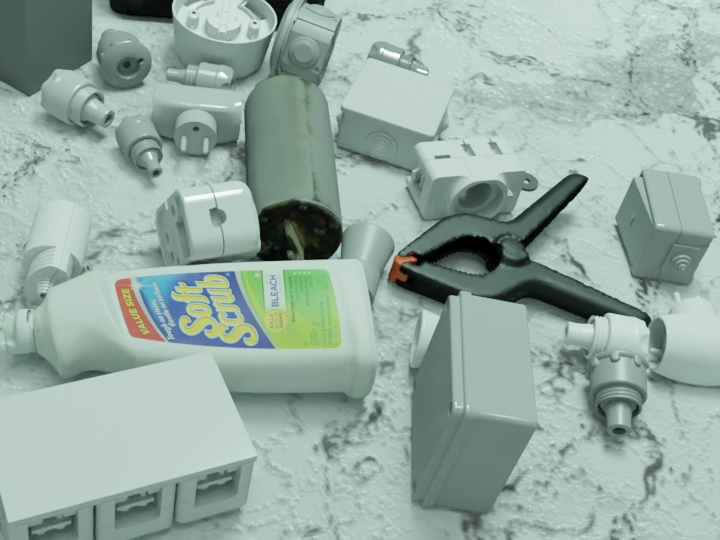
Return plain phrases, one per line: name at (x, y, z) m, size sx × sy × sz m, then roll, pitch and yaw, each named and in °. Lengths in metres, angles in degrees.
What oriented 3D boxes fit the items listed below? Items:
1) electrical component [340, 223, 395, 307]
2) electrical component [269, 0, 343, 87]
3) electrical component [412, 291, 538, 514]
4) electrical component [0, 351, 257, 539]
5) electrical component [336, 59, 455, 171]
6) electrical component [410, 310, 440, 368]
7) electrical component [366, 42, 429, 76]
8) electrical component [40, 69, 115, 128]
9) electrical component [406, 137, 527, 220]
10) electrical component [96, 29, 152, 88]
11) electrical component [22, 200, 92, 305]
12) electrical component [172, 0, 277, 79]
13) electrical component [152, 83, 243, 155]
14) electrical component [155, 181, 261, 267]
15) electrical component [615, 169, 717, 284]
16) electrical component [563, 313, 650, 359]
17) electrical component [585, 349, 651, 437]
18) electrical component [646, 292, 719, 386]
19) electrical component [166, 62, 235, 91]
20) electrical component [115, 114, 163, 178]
electrical component at (0.000, 0.000, 0.851) m, size 0.044 × 0.044 × 0.065 m, roll 15°, pitch 48°, yaw 1°
electrical component at (-0.052, -0.217, 1.030) m, size 0.051 × 0.080 × 0.080 m, roll 20°, pitch 44°, yaw -1°
electrical component at (0.075, 0.090, 0.729) m, size 0.056 × 0.108 × 0.108 m, roll 11°, pitch 44°, yaw -7°
electrical component at (-0.153, 0.119, 0.676) m, size 0.150 × 0.061 × 0.089 m, roll -11°, pitch 49°, yaw -24°
electrical component at (0.032, -0.142, 0.997) m, size 0.100 × 0.048 × 0.099 m, roll 19°, pitch 44°, yaw 5°
electrical component at (0.069, 0.057, 0.807) m, size 0.055 × 0.045 × 0.045 m, roll 12°, pitch 44°, yaw -2°
electrical component at (0.038, -0.203, 1.071) m, size 0.061 × 0.035 × 0.035 m, roll 21°, pitch 44°, yaw 4°
electrical component at (-0.243, -0.145, 0.934) m, size 0.062 × 0.043 × 0.043 m, roll 30°, pitch 46°, yaw 14°
electrical component at (0.094, -0.078, 0.946) m, size 0.089 × 0.050 × 0.055 m, roll -6°, pitch 47°, yaw -19°
electrical component at (-0.224, -0.202, 0.998) m, size 0.048 × 0.048 × 0.062 m, roll -12°, pitch 43°, yaw -24°
electrical component at (-0.228, -0.009, 0.800) m, size 0.043 × 0.043 × 0.081 m, roll 6°, pitch 44°, yaw -8°
electrical component at (-0.131, -0.232, 1.032) m, size 0.099 × 0.064 × 0.099 m, roll 6°, pitch 57°, yaw -10°
electrical component at (-0.144, -0.128, 0.942) m, size 0.077 × 0.043 × 0.079 m, roll 5°, pitch 45°, yaw -10°
electrical component at (-0.113, -0.032, 0.813) m, size 0.059 × 0.095 × 0.053 m, roll -11°, pitch 85°, yaw -23°
electrical component at (0.264, -0.034, 0.936) m, size 0.061 × 0.061 × 0.096 m, roll 9°, pitch 44°, yaw -5°
electrical component at (0.191, 0.055, 0.841) m, size 0.062 × 0.043 × 0.043 m, roll 10°, pitch 44°, yaw -2°
electrical component at (0.193, 0.094, 0.802) m, size 0.048 × 0.048 × 0.062 m, roll 12°, pitch 51°, yaw -2°
electrical component at (0.270, 0.049, 0.862) m, size 0.077 × 0.043 × 0.079 m, roll 8°, pitch 48°, yaw -8°
electrical component at (-0.148, -0.176, 0.996) m, size 0.061 × 0.035 × 0.035 m, roll 10°, pitch 44°, yaw 0°
electrical component at (-0.184, -0.102, 0.912) m, size 0.035 × 0.035 × 0.061 m, roll -14°, pitch 53°, yaw -26°
